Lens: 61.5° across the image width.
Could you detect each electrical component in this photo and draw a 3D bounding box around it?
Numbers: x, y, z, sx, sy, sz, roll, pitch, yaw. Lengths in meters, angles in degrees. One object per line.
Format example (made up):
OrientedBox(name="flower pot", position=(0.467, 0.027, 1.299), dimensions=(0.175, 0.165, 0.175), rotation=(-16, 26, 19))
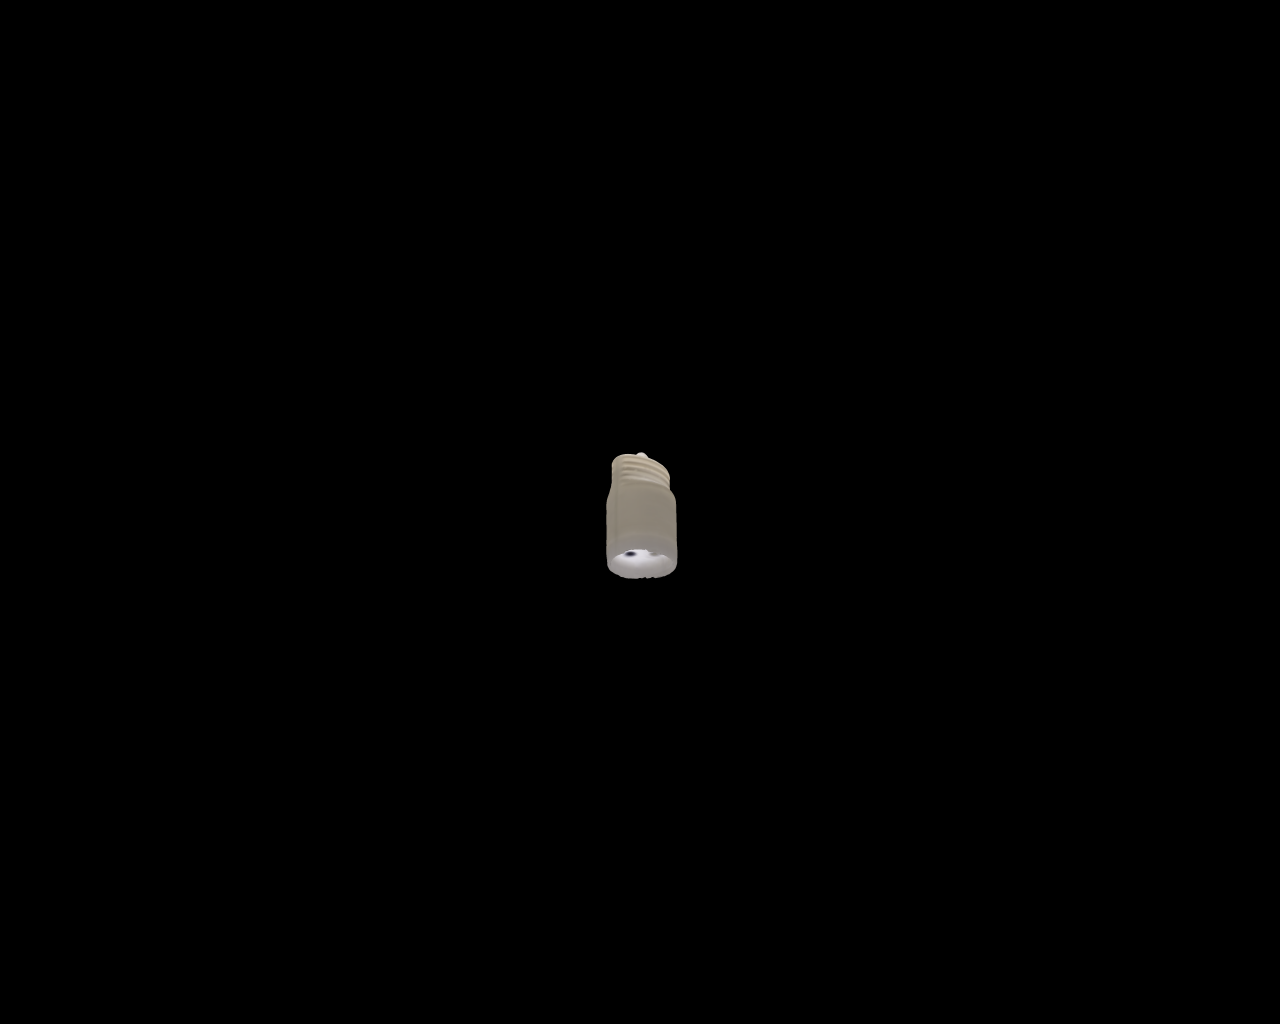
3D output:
OrientedBox(name="electrical component", position=(0.001, -0.003, 0.650), dimensions=(0.043, 0.081, 0.043), rotation=(0, -28, 0))
